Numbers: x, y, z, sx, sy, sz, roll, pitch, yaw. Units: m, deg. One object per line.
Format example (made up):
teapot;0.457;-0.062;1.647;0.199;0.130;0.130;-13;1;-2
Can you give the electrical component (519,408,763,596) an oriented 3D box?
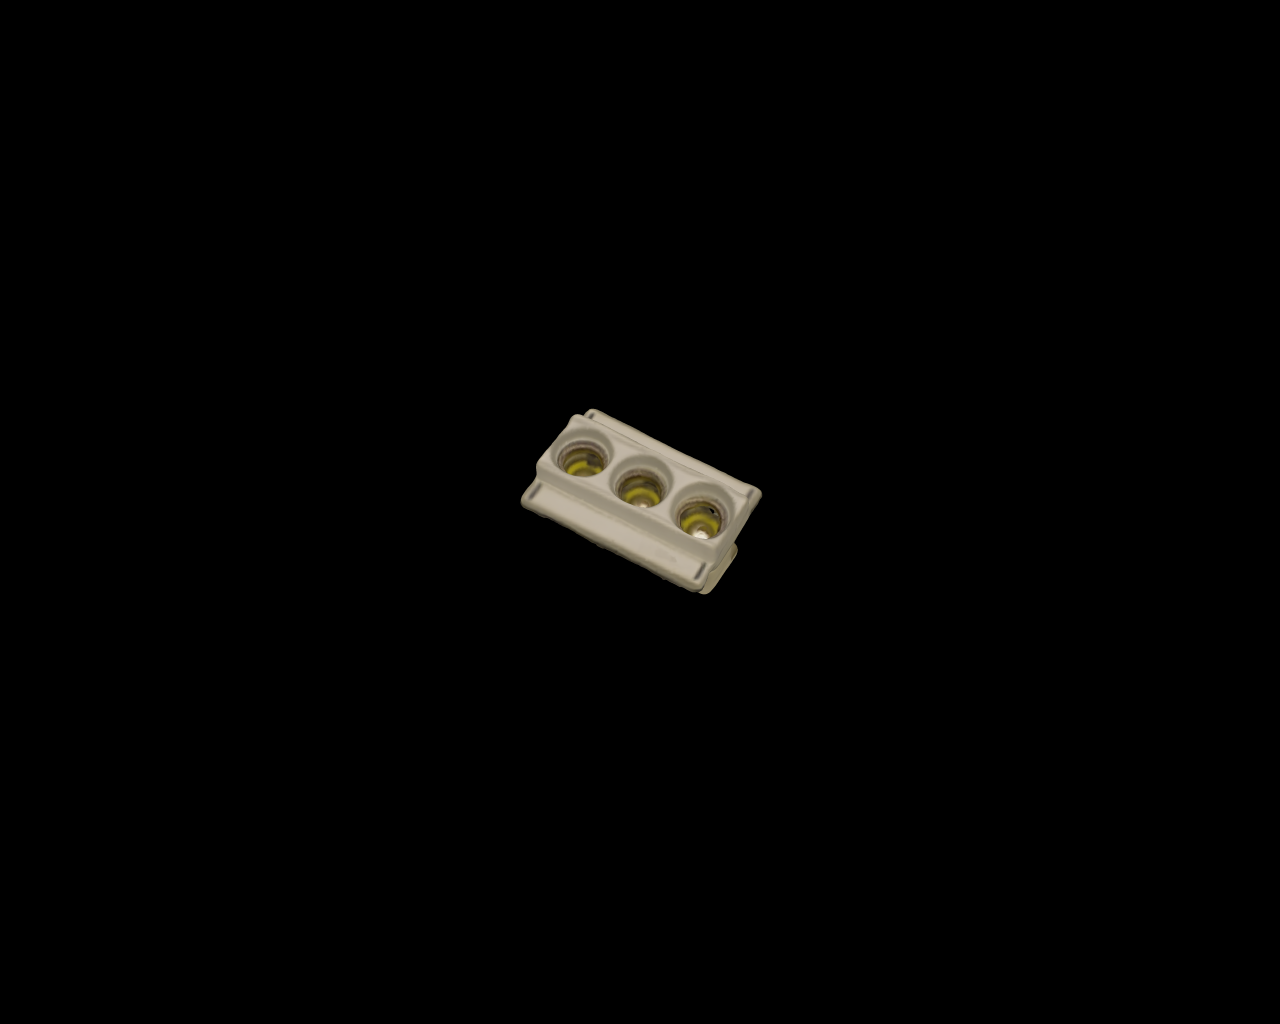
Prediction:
electrical component;0.001;-0.003;0.650;0.121;0.079;0.063;26;-30;17
